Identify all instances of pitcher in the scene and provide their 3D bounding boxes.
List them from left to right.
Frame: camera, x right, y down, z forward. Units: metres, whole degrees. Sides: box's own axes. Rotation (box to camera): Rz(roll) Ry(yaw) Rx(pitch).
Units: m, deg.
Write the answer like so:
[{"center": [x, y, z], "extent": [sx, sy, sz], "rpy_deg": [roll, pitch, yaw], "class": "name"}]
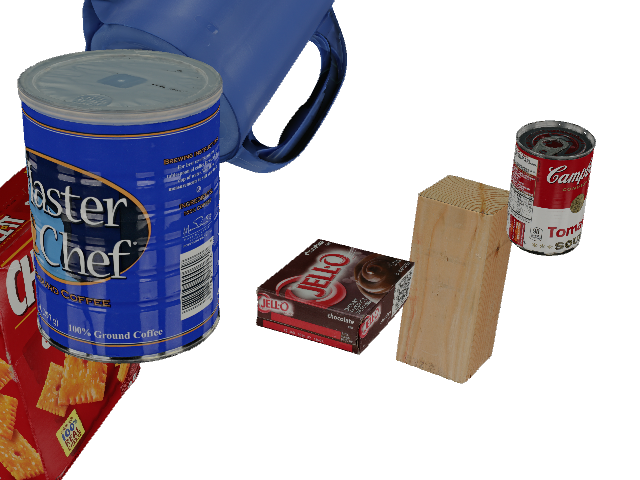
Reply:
[{"center": [-0.051, -0.177, 0.815], "extent": [0.145, 0.242, 0.149], "rpy_deg": [18, -32, 26], "class": "pitcher"}]

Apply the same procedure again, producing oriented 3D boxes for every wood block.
[{"center": [0.155, 0.043, 1.211], "extent": [0.090, 0.206, 0.090], "rpy_deg": [18, 26, 26], "class": "wood block"}]

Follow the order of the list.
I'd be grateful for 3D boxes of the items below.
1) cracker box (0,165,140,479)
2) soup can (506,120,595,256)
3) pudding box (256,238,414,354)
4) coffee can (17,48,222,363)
[{"center": [-0.222, 0.066, 0.859], "extent": [0.072, 0.214, 0.164], "rpy_deg": [6, 33, 18], "class": "cracker box"}, {"center": [0.203, -0.046, 0.948], "extent": [0.068, 0.102, 0.068], "rpy_deg": [0, 33, 0], "class": "soup can"}, {"center": [0.013, 0.042, 0.848], "extent": [0.090, 0.039, 0.113], "rpy_deg": [15, 25, 21], "class": "pudding box"}, {"center": [-0.104, -0.020, 0.571], "extent": [0.103, 0.140, 0.103], "rpy_deg": [2, 26, -1], "class": "coffee can"}]
